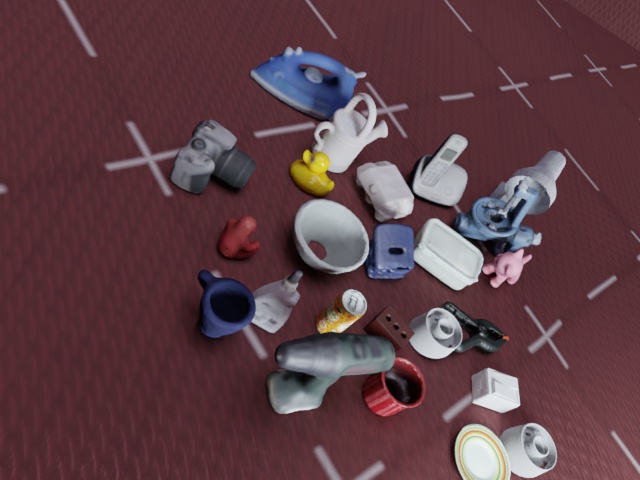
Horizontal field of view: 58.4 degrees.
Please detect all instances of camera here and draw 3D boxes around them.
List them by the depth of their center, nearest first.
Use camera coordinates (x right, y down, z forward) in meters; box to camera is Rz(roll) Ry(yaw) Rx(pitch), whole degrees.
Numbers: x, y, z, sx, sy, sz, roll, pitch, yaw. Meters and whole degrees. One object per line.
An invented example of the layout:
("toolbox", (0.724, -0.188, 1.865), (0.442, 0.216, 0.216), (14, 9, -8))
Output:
("camera", (-0.197, -0.156, 1.116), (0.137, 0.100, 0.143), (32, 48, -10))

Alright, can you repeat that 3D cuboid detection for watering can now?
("watering can", (0.072, -0.250, 1.289), (0.173, 0.193, 0.101), (-27, 75, -41))

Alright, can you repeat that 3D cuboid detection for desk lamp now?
("desk lamp", (0.534, -0.133, 1.487), (0.118, 0.213, 0.204), (44, 47, 2))

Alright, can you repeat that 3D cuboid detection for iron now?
("iron", (-0.023, -0.393, 1.364), (0.259, 0.141, 0.118), (18, 51, -21))

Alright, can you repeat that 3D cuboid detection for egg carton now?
("egg carton", (0.149, -0.115, 1.329), (0.107, 0.069, 0.150), (-13, 67, -38))

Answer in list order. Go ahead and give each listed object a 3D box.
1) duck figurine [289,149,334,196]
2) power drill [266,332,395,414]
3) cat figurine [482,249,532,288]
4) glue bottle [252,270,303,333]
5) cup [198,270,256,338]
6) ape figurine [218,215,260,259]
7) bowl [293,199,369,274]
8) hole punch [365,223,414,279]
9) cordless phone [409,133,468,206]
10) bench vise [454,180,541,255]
("duck figurine", (-0.006, -0.152, 1.245), (0.104, 0.086, 0.078), (40, 47, -2))
("power drill", (-0.003, 0.207, 0.912), (0.230, 0.208, 0.075), (-1, 59, -33))
("cat figurine", (0.456, 0.060, 1.369), (0.128, 0.117, 0.067), (-10, 65, -37))
("glue bottle", (-0.070, 0.096, 0.971), (0.078, 0.173, 0.037), (34, 47, -7))
("cup", (-0.173, 0.112, 0.948), (0.117, 0.094, 0.092), (49, 47, 7))
("ape figurine", (-0.144, -0.011, 1.054), (0.076, 0.092, 0.077), (-20, 71, -40))
("bowl", (0.011, 0.004, 1.154), (0.168, 0.074, 0.167), (17, 52, -22))
("hole punch", (0.152, 0.025, 1.218), (0.109, 0.091, 0.101), (1, 59, -32))
("cordless phone", (0.318, -0.175, 1.398), (0.148, 0.184, 0.094), (14, 52, -24))
("bench vise", (0.463, -0.061, 1.387), (0.208, 0.219, 0.121), (8, 55, -28))
